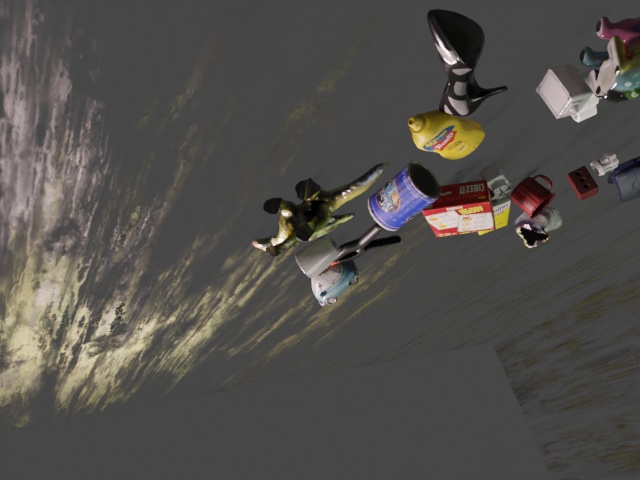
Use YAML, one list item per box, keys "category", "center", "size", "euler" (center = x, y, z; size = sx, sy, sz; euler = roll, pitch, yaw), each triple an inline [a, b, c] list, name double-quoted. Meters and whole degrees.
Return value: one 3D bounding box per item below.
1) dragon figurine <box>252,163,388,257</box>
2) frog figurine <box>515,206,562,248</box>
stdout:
- category: "dragon figurine"
  center: [0.004, -0.060, 1.193]
  size: [0.407, 0.123, 0.243]
  euler: [-25, 172, 19]
- category: "frog figurine"
  center: [0.704, -0.066, 1.644]
  size: [0.162, 0.124, 0.134]
  euler: [-47, 155, -25]
